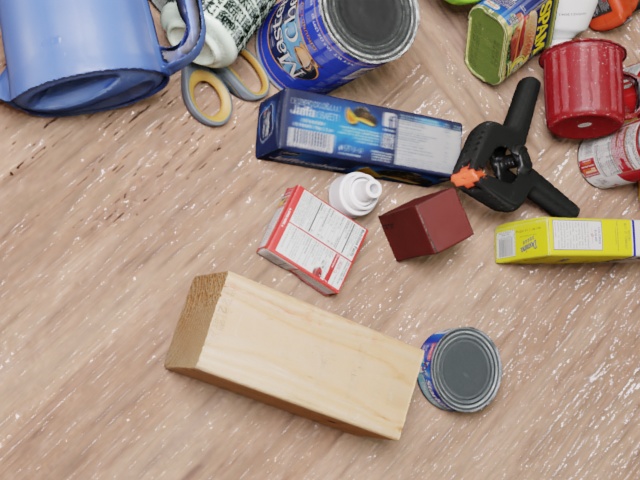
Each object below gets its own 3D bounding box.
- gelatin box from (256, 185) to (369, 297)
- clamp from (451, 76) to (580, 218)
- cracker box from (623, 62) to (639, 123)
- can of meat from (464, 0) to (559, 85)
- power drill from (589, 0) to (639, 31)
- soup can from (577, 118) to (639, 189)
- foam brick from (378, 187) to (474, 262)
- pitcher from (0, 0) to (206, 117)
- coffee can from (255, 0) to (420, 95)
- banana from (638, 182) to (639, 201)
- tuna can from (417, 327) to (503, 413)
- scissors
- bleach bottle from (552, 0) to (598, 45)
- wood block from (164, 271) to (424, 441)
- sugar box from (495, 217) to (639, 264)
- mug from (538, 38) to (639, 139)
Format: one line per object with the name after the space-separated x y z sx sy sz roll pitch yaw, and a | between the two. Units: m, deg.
-0.007 0.001 1.025 0.089 0.030 0.073 33 69 -20 | gelatin box
0.198 -0.091 1.105 0.209 0.036 0.164 -9 83 -50 | clamp
0.438 -0.114 1.188 0.213 0.164 0.072 44 69 -15 | cracker box
0.199 -0.224 1.120 0.083 0.102 0.057 -39 62 -23 | can of meat
0.367 -0.338 1.241 0.187 0.057 0.184 -30 97 -26 | power drill
0.340 -0.096 1.171 0.068 0.102 0.068 4 81 -26 | soup can
0.104 -0.015 1.056 0.051 0.078 0.053 -25 95 -26 | foam brick
-0.204 -0.235 0.899 0.148 0.145 0.243 -8 84 -43 | pitcher
0.013 -0.197 0.997 0.102 0.141 0.103 4 82 -26 | coffee can
0.424 0.008 1.240 0.197 0.037 0.069 45 49 -16 | banana
0.140 0.131 1.079 0.086 0.034 0.086 4 82 -26 | tuna can
-0.136 -0.183 0.990 0.201 0.016 0.096 35 68 -19 | scissors
0.251 -0.324 1.151 0.102 0.068 0.251 -2 103 -2 | bleach bottle
-0.023 0.107 0.969 0.205 0.091 0.090 24 74 -23 | wood block
0.283 0.002 1.135 0.176 0.093 0.048 3 83 -26 | sugar box
0.292 -0.156 1.136 0.117 0.093 0.081 5 75 -15 | mug
